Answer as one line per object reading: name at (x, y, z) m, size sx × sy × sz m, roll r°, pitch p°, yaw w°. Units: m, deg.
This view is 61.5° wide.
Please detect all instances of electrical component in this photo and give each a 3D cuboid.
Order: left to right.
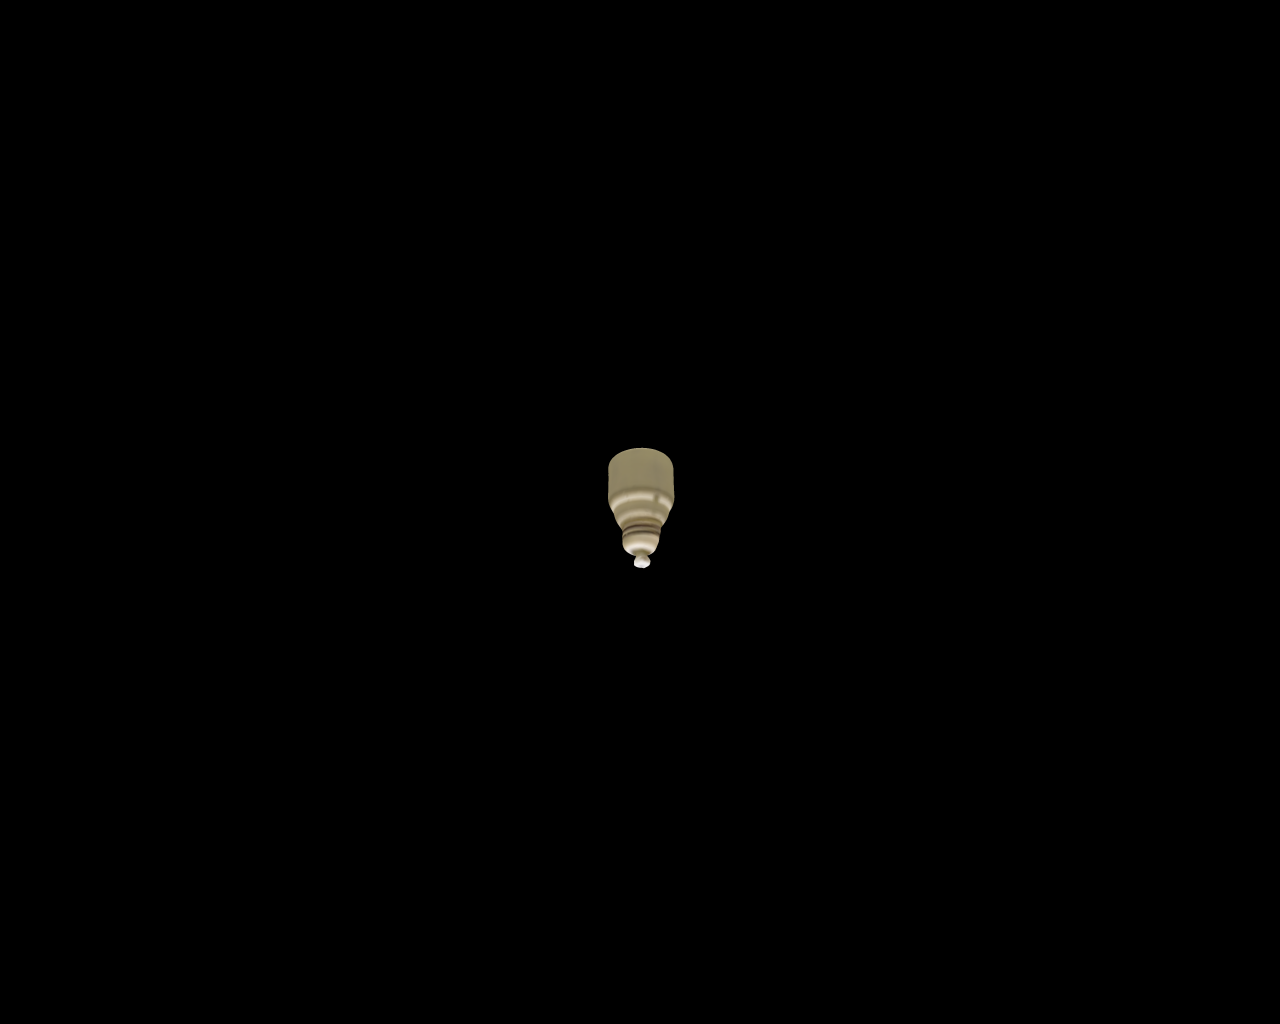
electrical component at (0.001, -0.003, 0.650) m, size 0.040 × 0.078 × 0.040 m, roll 0°, pitch -28°, yaw 0°
